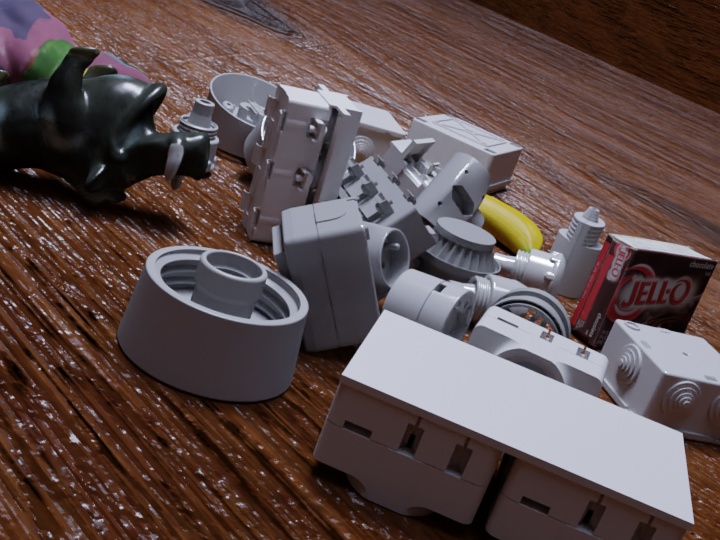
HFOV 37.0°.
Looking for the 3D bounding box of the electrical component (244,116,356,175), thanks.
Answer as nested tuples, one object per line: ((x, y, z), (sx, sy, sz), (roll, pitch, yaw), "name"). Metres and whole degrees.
((-0.054, -0.104, 0.973), (0.099, 0.064, 0.099), (11, 60, -20), "electrical component")

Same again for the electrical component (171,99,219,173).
((-0.144, -0.119, 0.945), (0.048, 0.062, 0.048), (18, 20, -7), "electrical component")

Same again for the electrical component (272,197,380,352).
((-0.020, 0.009, 0.705), (0.061, 0.096, 0.061), (-11, 23, -1), "electrical component")

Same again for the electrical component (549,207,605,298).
((0.199, -0.020, 0.985), (0.043, 0.081, 0.043), (18, 20, -7), "electrical component")

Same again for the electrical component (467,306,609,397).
((0.113, 0.069, 0.715), (0.089, 0.050, 0.056), (25, 20, 11), "electrical component")

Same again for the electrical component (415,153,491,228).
((0.090, -0.054, 0.997), (0.043, 0.077, 0.079), (16, -30, 52), "electrical component")

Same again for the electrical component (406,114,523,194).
((0.118, -0.134, 1.245), (0.109, 0.056, 0.109), (27, 21, 20), "electrical component")

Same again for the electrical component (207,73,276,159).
((-0.105, -0.145, 1.050), (0.099, 0.064, 0.099), (18, 20, -7), "electrical component")

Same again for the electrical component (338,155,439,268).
((0.012, -0.044, 0.879), (0.078, 0.063, 0.121), (56, 0, -31), "electrical component")

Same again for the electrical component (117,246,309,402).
((-0.082, 0.023, 0.634), (0.108, 0.060, 0.108), (18, 20, -7), "electrical component")

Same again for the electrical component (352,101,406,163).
((-0.007, -0.151, 1.180), (0.100, 0.048, 0.099), (13, 21, -18), "electrical component")

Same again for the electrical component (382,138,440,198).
((0.045, -0.087, 1.034), (0.063, 0.081, 0.042), (51, 29, 14), "electrical component")

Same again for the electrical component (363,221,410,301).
((0.000, 0.000, 0.786), (0.077, 0.043, 0.079), (2, -27, 31), "electrical component")

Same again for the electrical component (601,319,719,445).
((0.233, 0.082, 0.800), (0.100, 0.048, 0.099), (12, 21, -19), "electrical component")

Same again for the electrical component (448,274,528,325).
((0.096, 0.024, 0.830), (0.062, 0.043, 0.043), (15, 20, -11), "electrical component")

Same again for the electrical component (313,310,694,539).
((0.078, 0.100, 0.589), (0.186, 0.060, 0.105), (22, 20, 6), "electrical component")

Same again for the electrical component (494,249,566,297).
((0.145, 0.002, 0.934), (0.062, 0.048, 0.048), (17, 19, 10), "electrical component")

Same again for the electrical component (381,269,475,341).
((0.047, 0.031, 0.750), (0.047, 0.055, 0.055), (24, 20, 23), "electrical component")

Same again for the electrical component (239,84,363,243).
((-0.049, -0.080, 0.846), (0.063, 0.121, 0.078), (9, 23, -22), "electrical component")
